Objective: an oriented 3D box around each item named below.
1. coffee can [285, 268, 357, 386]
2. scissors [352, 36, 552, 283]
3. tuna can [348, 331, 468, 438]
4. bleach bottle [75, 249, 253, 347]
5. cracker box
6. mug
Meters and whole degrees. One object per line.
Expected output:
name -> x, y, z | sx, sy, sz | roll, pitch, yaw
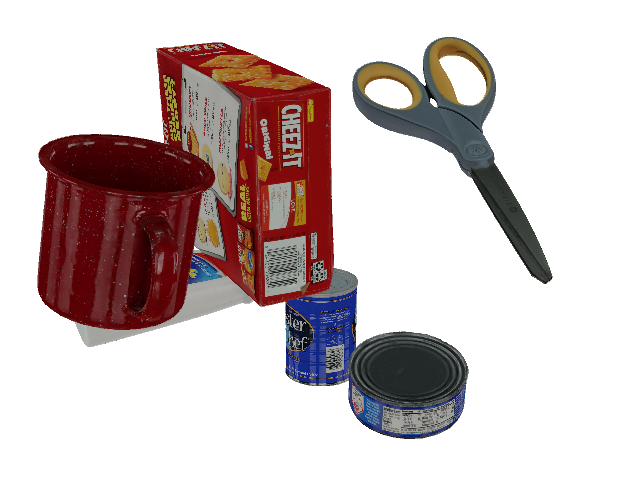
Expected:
coffee can -> 0.001, 0.120, 1.507 | 0.103, 0.140, 0.103 | 0, 19, 0
scissors -> 0.068, -0.051, 0.605 | 0.096, 0.201, 0.016 | -2, -44, 2
tuna can -> 0.063, 0.104, 0.771 | 0.086, 0.034, 0.086 | 0, 31, 0
bleach bottle -> -0.158, 0.048, 1.223 | 0.250, 0.068, 0.103 | -13, 36, -20
cracker box -> -0.064, -0.064, 0.872 | 0.072, 0.164, 0.214 | -11, 23, -24
mug -> -0.103, 0.001, 0.568 | 0.093, 0.081, 0.117 | -3, 25, -32
